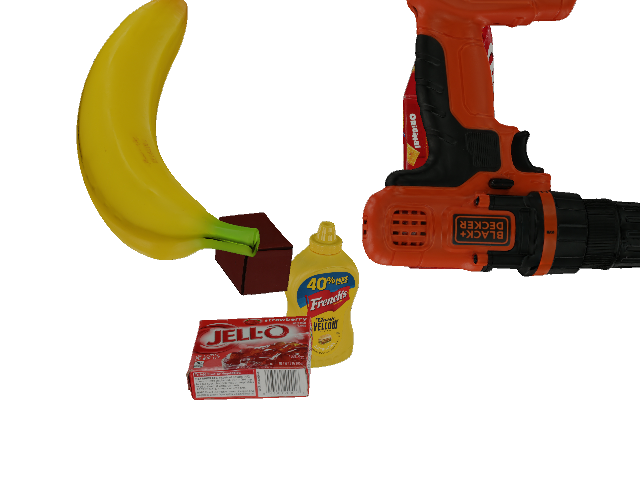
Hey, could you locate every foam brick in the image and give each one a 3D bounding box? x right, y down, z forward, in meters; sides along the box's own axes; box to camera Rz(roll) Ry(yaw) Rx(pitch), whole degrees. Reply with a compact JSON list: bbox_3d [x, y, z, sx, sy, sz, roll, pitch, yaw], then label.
[{"bbox_3d":[-0.068,0.013,1.076,0.052,0.051,0.078,-5,29,-25],"label":"foam brick"}]

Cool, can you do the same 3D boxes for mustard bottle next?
[{"bbox_3d":[0.001,0.066,1.350,0.096,0.192,0.058,-5,26,-20],"label":"mustard bottle"}]

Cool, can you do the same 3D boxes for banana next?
[{"bbox_3d":[-0.083,-0.054,0.513,0.069,0.198,0.037,-6,-43,-16],"label":"banana"}]

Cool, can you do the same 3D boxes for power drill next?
[{"bbox_3d":[0.118,-0.072,0.640,0.184,0.187,0.057,1,-1,-6],"label":"power drill"}]

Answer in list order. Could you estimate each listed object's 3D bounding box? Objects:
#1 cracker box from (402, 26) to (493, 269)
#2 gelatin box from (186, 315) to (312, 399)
[{"bbox_3d":[0.123,-0.093,0.987,0.072,0.164,0.213,2,27,12],"label":"cracker box"},{"bbox_3d":[-0.052,0.087,0.803,0.089,0.030,0.073,-2,26,3],"label":"gelatin box"}]
